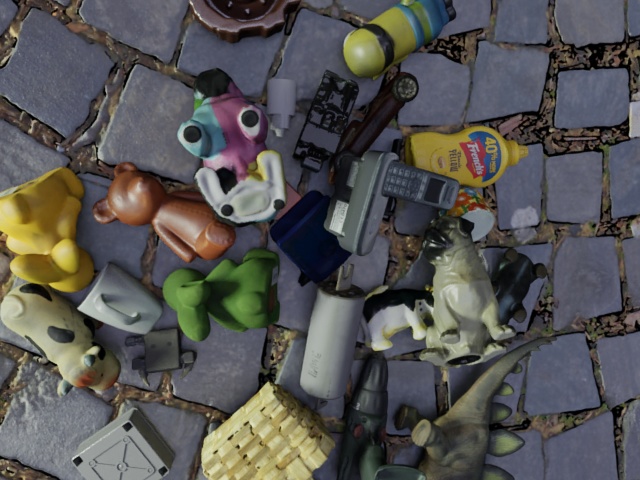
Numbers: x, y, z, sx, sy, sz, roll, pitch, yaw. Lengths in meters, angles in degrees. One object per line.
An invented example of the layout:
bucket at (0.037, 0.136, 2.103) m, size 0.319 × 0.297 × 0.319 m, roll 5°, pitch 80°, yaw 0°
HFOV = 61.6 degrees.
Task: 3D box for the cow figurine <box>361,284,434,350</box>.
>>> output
cow figurine at (0.143, 0.109, 0.857) m, size 0.167 × 0.068 × 0.098 m, roll -17°, pitch 90°, yaw -6°

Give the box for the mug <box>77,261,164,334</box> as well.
mug at (-0.284, 0.093, 0.786) m, size 0.107 × 0.110 × 0.081 m, roll 34°, pitch 86°, yaw -23°

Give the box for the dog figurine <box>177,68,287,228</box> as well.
dog figurine at (-0.119, -0.131, 0.729) m, size 0.108 × 0.219 × 0.191 m, roll -20°, pitch 114°, yaw -3°

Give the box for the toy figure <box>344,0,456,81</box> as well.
toy figure at (0.116, -0.308, 0.794) m, size 0.180 × 0.089 × 0.082 m, roll -30°, pitch 91°, yaw -1°

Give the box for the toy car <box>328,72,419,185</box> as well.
toy car at (0.073, -0.167, 0.806) m, size 0.053 × 0.089 × 0.202 m, roll 39°, pitch 92°, yaw -9°

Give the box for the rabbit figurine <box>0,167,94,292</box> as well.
rabbit figurine at (-0.369, 0.001, 0.752) m, size 0.122 × 0.163 × 0.173 m, roll -24°, pitch 117°, yaw -16°

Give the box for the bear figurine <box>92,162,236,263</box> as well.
bear figurine at (-0.211, -0.052, 0.768) m, size 0.196 × 0.132 × 0.120 m, roll 29°, pitch 57°, yaw -13°

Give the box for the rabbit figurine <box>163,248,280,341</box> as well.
rabbit figurine at (-0.153, 0.088, 0.788) m, size 0.170 × 0.159 × 0.121 m, roll 2°, pitch 106°, yaw 8°

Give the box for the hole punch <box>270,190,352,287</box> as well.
hole punch at (-0.002, -0.002, 0.816) m, size 0.142 × 0.092 × 0.115 m, roll -45°, pitch 103°, yaw -4°

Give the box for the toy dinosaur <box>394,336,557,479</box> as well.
toy dinosaur at (0.218, 0.339, 0.876) m, size 0.198 × 0.105 × 0.471 m, roll 23°, pitch 102°, yaw -16°

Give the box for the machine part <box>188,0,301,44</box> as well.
machine part at (-0.112, -0.376, 0.776) m, size 0.179 × 0.056 × 0.179 m, roll -1°, pitch 95°, yaw -8°

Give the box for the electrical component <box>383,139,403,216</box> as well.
electrical component at (0.093, -0.098, 0.822) m, size 0.048 × 0.075 × 0.119 m, roll 8°, pitch 99°, yaw -9°

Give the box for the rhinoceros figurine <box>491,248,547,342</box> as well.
rhinoceros figurine at (0.283, 0.101, 0.855) m, size 0.073 × 0.112 × 0.190 m, roll 31°, pitch 79°, yaw 7°

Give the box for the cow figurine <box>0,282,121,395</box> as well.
cow figurine at (-0.365, 0.139, 0.766) m, size 0.195 × 0.127 × 0.085 m, roll 44°, pitch 93°, yaw -7°

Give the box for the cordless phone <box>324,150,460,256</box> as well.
cordless phone at (0.111, -0.044, 0.763) m, size 0.184 × 0.089 × 0.146 m, roll 10°, pitch 100°, yaw -29°

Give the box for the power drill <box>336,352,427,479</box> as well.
power drill at (0.082, 0.308, 0.798) m, size 0.086 × 0.207 × 0.231 m, roll 11°, pitch 99°, yaw -18°

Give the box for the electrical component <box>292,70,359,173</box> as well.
electrical component at (0.005, -0.165, 0.784) m, size 0.058 × 0.115 × 0.134 m, roll 21°, pitch 94°, yaw -5°

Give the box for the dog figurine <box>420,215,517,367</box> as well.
dog figurine at (0.197, 0.077, 0.794) m, size 0.121 × 0.172 × 0.190 m, roll 2°, pitch 57°, yaw -12°

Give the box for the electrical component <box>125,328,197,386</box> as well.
electrical component at (-0.243, 0.179, 0.829) m, size 0.102 × 0.045 × 0.078 m, roll -12°, pitch 69°, yaw -8°

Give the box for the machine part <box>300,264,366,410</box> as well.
machine part at (0.018, 0.153, 0.827) m, size 0.079 × 0.079 × 0.243 m, roll 9°, pitch 105°, yaw -8°
